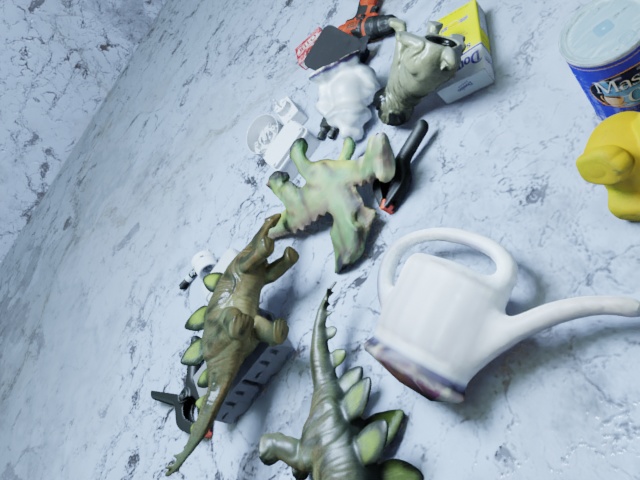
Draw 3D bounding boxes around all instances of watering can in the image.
[{"bbox_3d":[0.188,0.102,0.653,0.103,0.225,0.350,31,-6,-40],"label":"watering can"}]

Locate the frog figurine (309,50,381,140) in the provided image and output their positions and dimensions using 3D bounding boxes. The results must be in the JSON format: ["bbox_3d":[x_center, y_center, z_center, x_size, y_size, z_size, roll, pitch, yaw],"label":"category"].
[{"bbox_3d":[0.061,-0.282,1.046,0.137,0.159,0.123,-23,4,-4],"label":"frog figurine"}]

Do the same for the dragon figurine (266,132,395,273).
[{"bbox_3d":[0.003,-0.048,0.951,0.122,0.403,0.248,11,39,-36],"label":"dragon figurine"}]
